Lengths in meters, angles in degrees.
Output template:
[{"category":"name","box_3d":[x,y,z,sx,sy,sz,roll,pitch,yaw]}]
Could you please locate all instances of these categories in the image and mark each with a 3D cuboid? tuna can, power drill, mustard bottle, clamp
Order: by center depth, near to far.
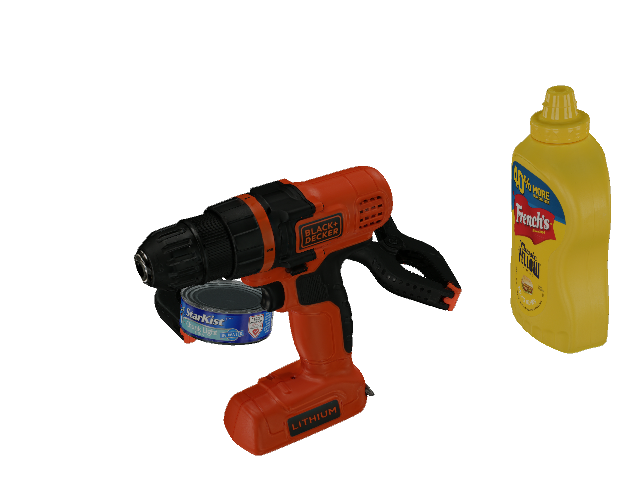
[{"category":"power drill","box_3d":[-0.032,0.051,0.724,0.184,0.188,0.057,-17,34,-27]},{"category":"mustard bottle","box_3d":[0.174,-0.020,0.780,0.058,0.192,0.096,-12,27,-13]},{"category":"tuna can","box_3d":[-0.085,0.065,0.965,0.086,0.034,0.086,6,15,-2]},{"category":"clamp","box_3d":[-0.129,0.043,1.162,0.120,0.039,0.171,-14,40,-4]},{"category":"clamp","box_3d":[0.070,0.015,1.248,0.164,0.036,0.210,-22,52,-39]}]
